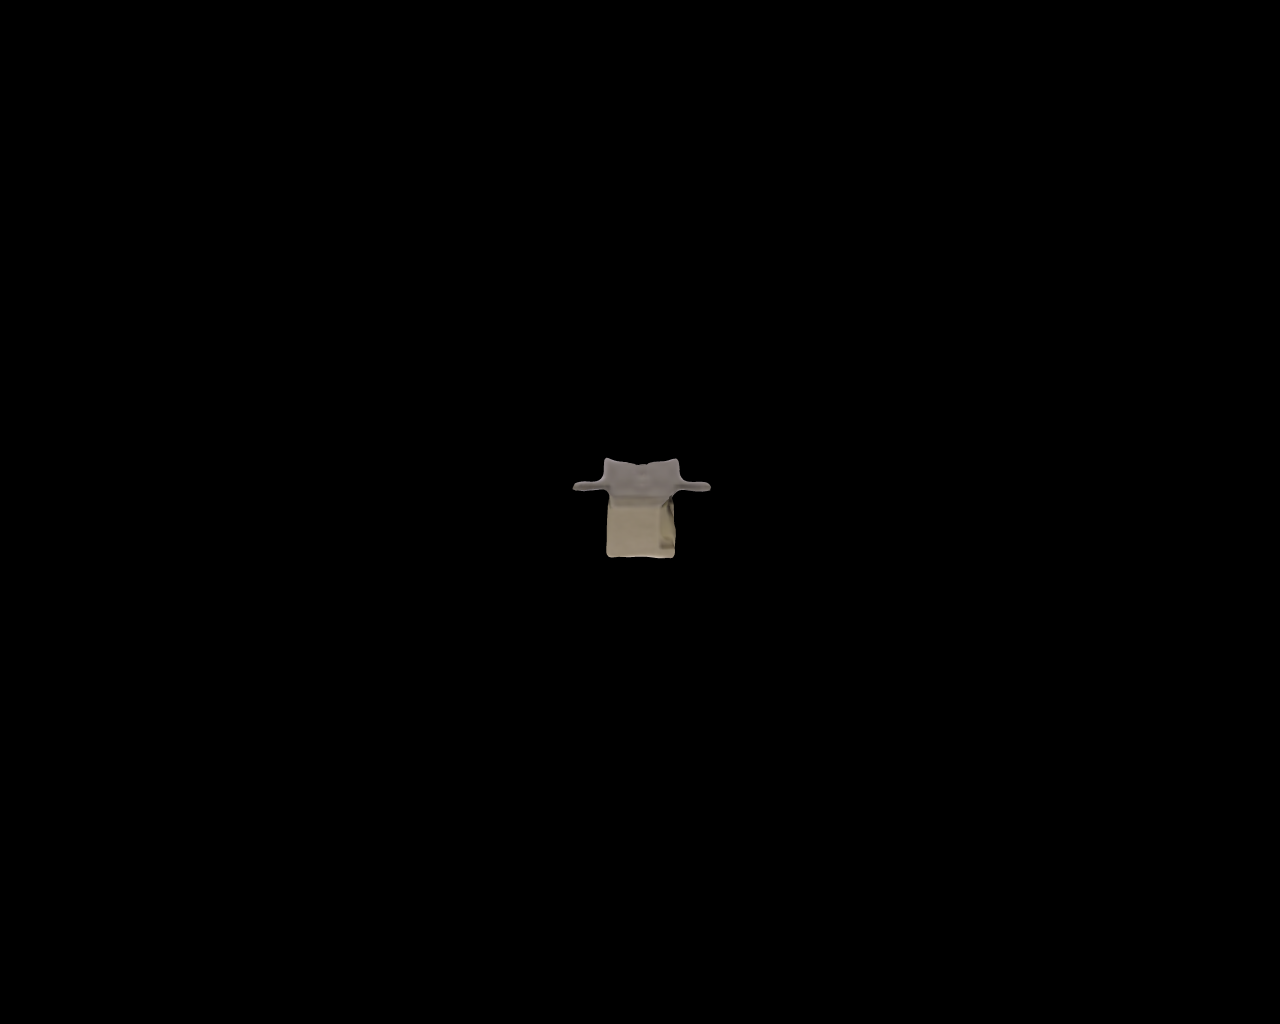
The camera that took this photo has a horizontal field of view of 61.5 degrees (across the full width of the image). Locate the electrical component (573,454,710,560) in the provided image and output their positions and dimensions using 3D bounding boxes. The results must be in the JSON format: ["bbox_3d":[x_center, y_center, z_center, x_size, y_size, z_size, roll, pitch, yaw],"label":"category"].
[{"bbox_3d":[0.001,-0.003,0.650,0.081,0.063,0.042,0,0,0],"label":"electrical component"}]
